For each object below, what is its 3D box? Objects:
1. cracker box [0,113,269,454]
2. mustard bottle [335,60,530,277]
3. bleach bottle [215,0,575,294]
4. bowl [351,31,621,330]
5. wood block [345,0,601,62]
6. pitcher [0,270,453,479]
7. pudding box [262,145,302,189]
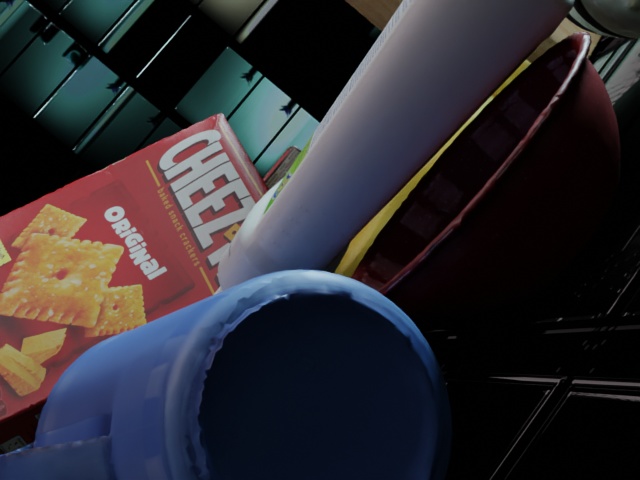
[{"bbox_3d":[-0.121,0.029,0.675,0.213,0.164,0.072,-27,-41,-6],"label":"cracker box"},{"bbox_3d":[0.074,-0.039,0.688,0.191,0.058,0.096,-50,3,0],"label":"mustard bottle"},{"bbox_3d":[0.023,-0.046,0.547,0.251,0.068,0.102,-51,3,24],"label":"bleach bottle"},{"bbox_3d":[0.081,-0.014,0.474,0.162,0.055,0.162,-50,5,6],"label":"bowl"},{"bbox_3d":[0.091,-0.184,0.738,0.090,0.206,0.090,-54,6,-37],"label":"wood block"},{"bbox_3d":[-0.053,0.089,0.462,0.149,0.145,0.243,-54,9,-24],"label":"pitcher"},{"bbox_3d":[-0.005,0.001,0.767,0.090,0.113,0.039,-50,-1,0],"label":"pudding box"}]
